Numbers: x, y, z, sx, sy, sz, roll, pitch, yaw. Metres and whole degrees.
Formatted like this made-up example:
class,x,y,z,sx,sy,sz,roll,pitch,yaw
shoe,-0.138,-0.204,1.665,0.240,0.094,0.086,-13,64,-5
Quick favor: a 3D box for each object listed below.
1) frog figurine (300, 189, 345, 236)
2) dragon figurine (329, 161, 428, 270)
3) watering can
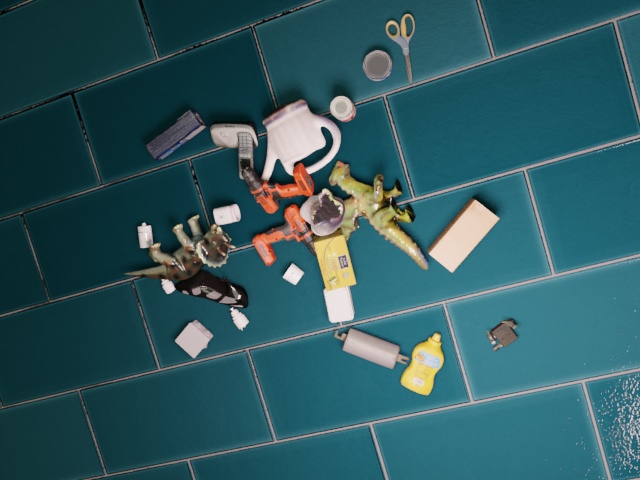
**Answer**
class,x,y,z,sx,sy,sz,roll,pitch,yaw
frog figurine,0.005,-0.079,1.572,0.123,0.158,0.138,4,81,-16
dragon figurine,0.151,-0.064,1.584,0.240,0.123,0.410,-22,90,29
watering can,-0.107,-0.293,1.590,0.345,0.105,0.224,-24,95,20
